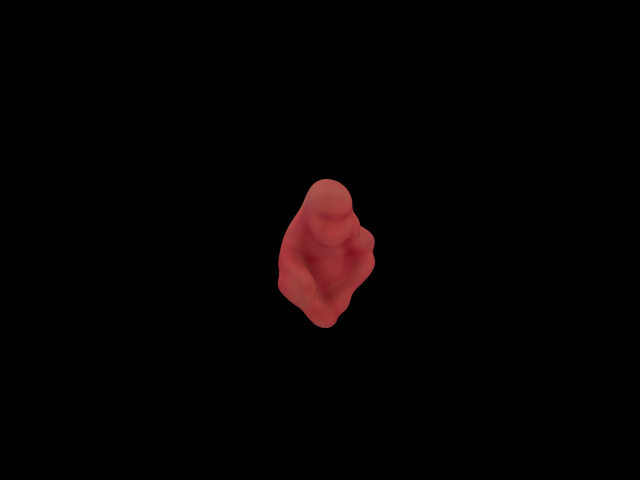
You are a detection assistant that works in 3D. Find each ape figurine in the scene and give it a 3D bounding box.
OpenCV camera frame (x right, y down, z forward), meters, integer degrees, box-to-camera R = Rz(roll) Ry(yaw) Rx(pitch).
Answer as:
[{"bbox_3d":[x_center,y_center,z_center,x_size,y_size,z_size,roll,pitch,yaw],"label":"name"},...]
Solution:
[{"bbox_3d":[0.004,0.001,0.400,0.078,0.092,0.076,-13,38,-18],"label":"ape figurine"}]
